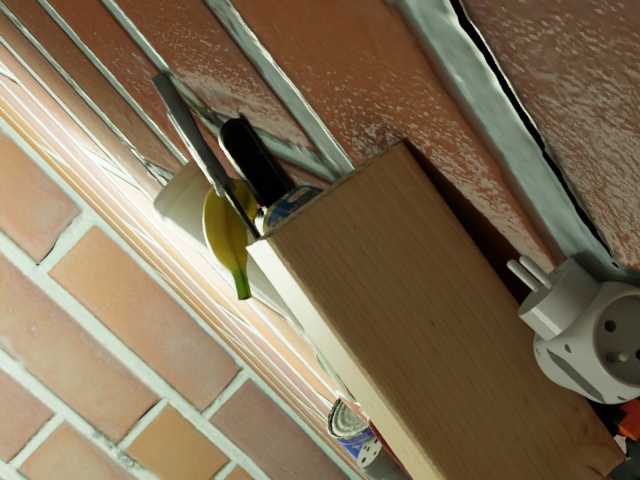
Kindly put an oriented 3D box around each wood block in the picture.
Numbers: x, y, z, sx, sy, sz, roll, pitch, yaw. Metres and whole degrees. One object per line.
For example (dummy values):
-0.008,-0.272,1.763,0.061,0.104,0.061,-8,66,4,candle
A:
0.059,0.059,0.589,0.206,0.090,0.090,54,169,-4,wood block

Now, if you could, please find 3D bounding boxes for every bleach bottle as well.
-0.048,0.030,1.049,0.251,0.068,0.102,40,171,5,bleach bottle

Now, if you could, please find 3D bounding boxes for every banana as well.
-0.075,-0.017,0.900,0.198,0.037,0.069,-92,-5,-68,banana

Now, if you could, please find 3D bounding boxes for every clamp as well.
-0.006,0.001,0.839,0.165,0.036,0.210,40,165,16,clamp
0.164,0.108,0.641,0.120,0.039,0.171,34,164,19,clamp

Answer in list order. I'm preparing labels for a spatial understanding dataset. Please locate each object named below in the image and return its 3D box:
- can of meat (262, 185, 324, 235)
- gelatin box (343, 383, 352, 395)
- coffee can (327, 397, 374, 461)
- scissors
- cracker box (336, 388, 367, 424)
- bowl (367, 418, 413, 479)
0.017,0.017,0.696,0.084,0.057,0.102,21,142,47,can of meat
0.042,0.078,0.800,0.073,0.030,0.089,-2,125,34,gelatin box
0.091,0.221,1.173,0.140,0.102,0.103,47,169,-20,coffee can
-0.085,-0.061,0.820,0.202,0.016,0.096,53,172,48,scissors
0.114,0.178,0.982,0.164,0.072,0.214,42,171,-6,cracker box
0.111,0.172,0.802,0.162,0.055,0.162,44,167,12,bowl
